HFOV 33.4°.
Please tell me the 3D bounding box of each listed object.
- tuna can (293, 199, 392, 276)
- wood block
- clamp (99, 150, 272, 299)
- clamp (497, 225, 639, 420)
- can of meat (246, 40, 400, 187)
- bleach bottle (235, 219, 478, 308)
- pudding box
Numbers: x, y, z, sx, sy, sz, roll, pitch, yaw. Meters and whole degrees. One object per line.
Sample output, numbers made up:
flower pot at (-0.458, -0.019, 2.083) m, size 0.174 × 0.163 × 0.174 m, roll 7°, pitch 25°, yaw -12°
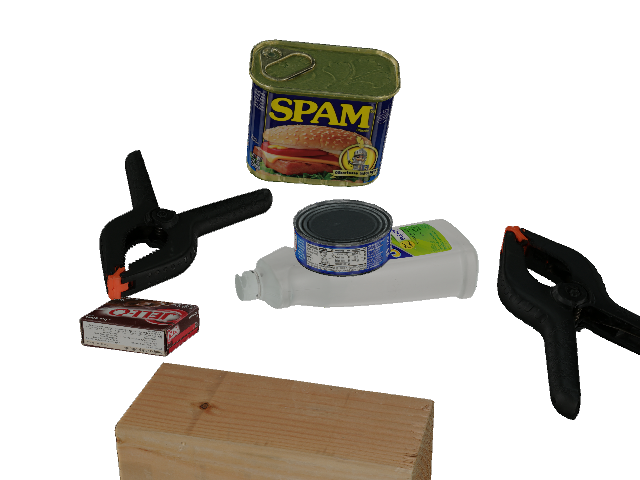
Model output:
tuna can at (0.019, -0.002, 0.922) m, size 0.086 × 0.034 × 0.086 m, roll -1°, pitch 27°, yaw 0°
wood block at (-0.029, 0.158, 0.757) m, size 0.206 × 0.090 × 0.090 m, roll 6°, pitch 27°, yaw 14°
clamp at (-0.164, -0.018, 1.058) m, size 0.165 × 0.036 × 0.209 m, roll 21°, pitch 40°, yaw 17°
clamp at (0.191, 0.051, 0.770) m, size 0.120 × 0.039 × 0.171 m, roll -3°, pitch 45°, yaw -20°
can of meat at (-0.001, -0.086, 0.743) m, size 0.102 × 0.084 × 0.057 m, roll 5°, pitch 43°, yaw -4°
bleach bottle at (0.035, 0.035, 1.143) m, size 0.250 × 0.068 × 0.103 m, roll -9°, pitch 31°, yaw -18°
pudding box at (-0.211, 0.099, 1.250) m, size 0.114 × 0.039 × 0.090 m, roll 3°, pitch 14°, yaw 18°
